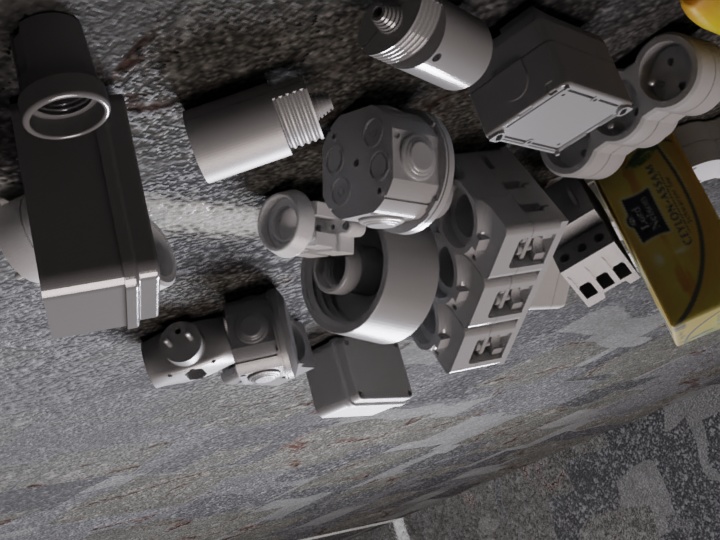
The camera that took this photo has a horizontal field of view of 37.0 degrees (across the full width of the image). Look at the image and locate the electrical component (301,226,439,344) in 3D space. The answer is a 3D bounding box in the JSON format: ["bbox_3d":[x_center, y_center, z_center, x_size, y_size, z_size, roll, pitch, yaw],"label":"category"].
[{"bbox_3d":[0.000,0.000,0.807,0.060,0.108,0.108,8,149,-42],"label":"electrical component"}]

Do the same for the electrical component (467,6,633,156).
[{"bbox_3d":[0.116,-0.114,0.655,0.062,0.061,0.096,-32,158,35],"label":"electrical component"}]

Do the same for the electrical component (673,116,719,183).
[{"bbox_3d":[0.320,-0.090,0.901,0.138,0.073,0.052,-15,162,-12],"label":"electrical component"}]

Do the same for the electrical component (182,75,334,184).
[{"bbox_3d":[-0.054,-0.082,0.608,0.081,0.043,0.043,-19,162,1],"label":"electrical component"}]

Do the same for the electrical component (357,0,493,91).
[{"bbox_3d":[0.032,-0.125,0.569,0.043,0.043,0.081,-29,159,30],"label":"electrical component"}]

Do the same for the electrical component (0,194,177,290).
[{"bbox_3d":[-0.184,-0.008,0.683,0.074,0.052,0.138,-24,160,16],"label":"electrical component"}]

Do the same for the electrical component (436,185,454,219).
[{"bbox_3d":[0.032,-0.058,0.763,0.055,0.045,0.045,-4,157,-38],"label":"electrical component"}]

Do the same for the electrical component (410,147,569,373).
[{"bbox_3d":[0.085,-0.005,0.816,0.062,0.089,0.150,-8,136,-27],"label":"electrical component"}]

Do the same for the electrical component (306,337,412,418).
[{"bbox_3d":[-0.001,0.117,1.187,0.057,0.078,0.113,-26,161,31],"label":"electrical component"}]

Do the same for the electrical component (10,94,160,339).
[{"bbox_3d":[-0.144,-0.029,0.566,0.057,0.113,0.078,-10,160,-15],"label":"electrical component"}]

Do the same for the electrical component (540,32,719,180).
[{"bbox_3d":[0.200,-0.111,0.757,0.074,0.052,0.138,-1,154,-44],"label":"electrical component"}]

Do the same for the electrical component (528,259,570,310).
[{"bbox_3d":[0.149,-0.019,0.919,0.061,0.096,0.062,0,-164,-44],"label":"electrical component"}]

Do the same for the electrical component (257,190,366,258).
[{"bbox_3d":[-0.039,-0.031,0.763,0.066,0.048,0.055,-4,172,41],"label":"electrical component"}]

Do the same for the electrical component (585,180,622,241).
[{"bbox_3d":[0.224,-0.060,0.933,0.080,0.051,0.080,-17,162,-6],"label":"electrical component"}]

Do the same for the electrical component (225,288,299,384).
[{"bbox_3d":[-0.085,0.059,0.933,0.051,0.080,0.080,-12,162,-2],"label":"electrical component"}]

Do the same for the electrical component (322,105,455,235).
[{"bbox_3d":[0.017,-0.064,0.676,0.051,0.080,0.080,5,151,-40],"label":"electrical component"}]

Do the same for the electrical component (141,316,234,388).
[{"bbox_3d":[-0.154,0.068,0.949,0.077,0.043,0.079,-18,162,-2],"label":"electrical component"}]

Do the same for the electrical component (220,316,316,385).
[{"bbox_3d":[-0.088,0.076,1.026,0.056,0.050,0.089,-28,160,27],"label":"electrical component"}]

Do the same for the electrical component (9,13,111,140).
[{"bbox_3d":[-0.140,-0.090,0.498,0.040,0.046,0.040,-17,162,-6],"label":"electrical component"}]
